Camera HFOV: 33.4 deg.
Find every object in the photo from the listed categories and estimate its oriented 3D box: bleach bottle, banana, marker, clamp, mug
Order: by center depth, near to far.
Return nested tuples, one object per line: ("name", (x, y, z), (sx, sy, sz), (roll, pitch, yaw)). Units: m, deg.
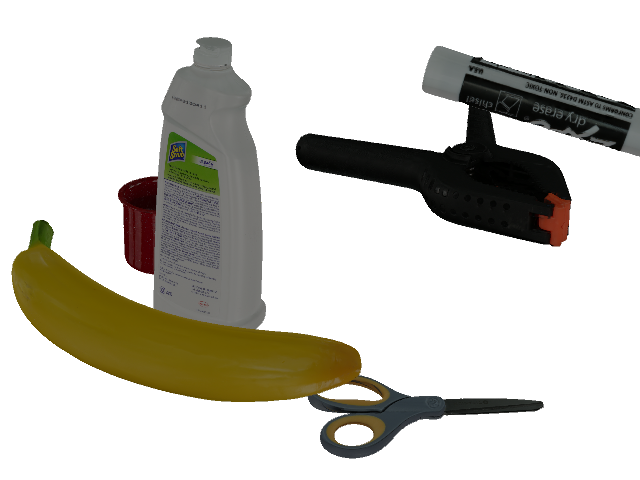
("marker", (0.098, -0.048, 0.404), (0.121, 0.020, 0.020), (19, 4, 12))
("banana", (-0.080, 0.041, 0.523), (0.198, 0.069, 0.037), (22, -37, 16))
("clamp", (0.088, -0.046, 0.726), (0.164, 0.036, 0.210), (-12, 28, -19))
("bleach bottle", (-0.090, -0.045, 0.910), (0.103, 0.251, 0.068), (16, 27, 20))
("mug", (-0.180, -0.020, 1.177), (0.093, 0.081, 0.117), (-12, 32, -29))

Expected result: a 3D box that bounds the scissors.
("scissors", (0.085, 0.154, 0.898), (0.202, 0.016, 0.096), (9, 39, 7))
